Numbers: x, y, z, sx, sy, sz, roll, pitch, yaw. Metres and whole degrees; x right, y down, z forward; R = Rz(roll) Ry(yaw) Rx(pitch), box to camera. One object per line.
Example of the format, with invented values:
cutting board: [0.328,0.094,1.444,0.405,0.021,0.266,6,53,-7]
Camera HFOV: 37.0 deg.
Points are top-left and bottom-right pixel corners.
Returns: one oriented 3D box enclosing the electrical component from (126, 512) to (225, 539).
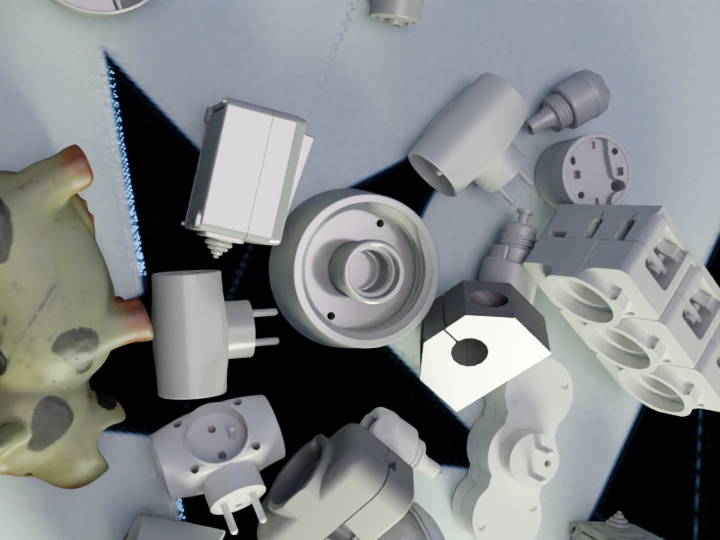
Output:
electrical component: [-0.124,0.198,0.653,0.064,0.099,0.099,22,86,-11]

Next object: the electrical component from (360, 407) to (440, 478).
electrical component: [0.028,0.121,0.729,0.061,0.035,0.035,37,82,-18]

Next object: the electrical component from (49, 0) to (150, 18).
electrical component: [-0.156,-0.200,0.639,0.099,0.064,0.099,-1,93,-18]

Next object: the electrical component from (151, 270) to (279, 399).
electrical component: [-0.090,0.038,0.682,0.079,0.043,0.077,-4,94,-18]

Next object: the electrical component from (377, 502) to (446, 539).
electrical component: [0.033,0.199,0.711,0.051,0.080,0.080,-21,99,-11]

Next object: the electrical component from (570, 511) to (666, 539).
electrical component: [0.188,0.221,0.770,0.061,0.062,0.096,7,90,-18]

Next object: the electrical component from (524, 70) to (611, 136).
electrical component: [0.143,-0.114,0.755,0.061,0.035,0.035,-31,101,-12]

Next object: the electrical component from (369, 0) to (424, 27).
electrical component: [0.027,-0.194,0.711,0.044,0.044,0.065,7,95,-18]

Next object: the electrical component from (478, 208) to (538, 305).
electrical component: [0.105,-0.003,0.744,0.040,0.040,0.078,15,88,-18]

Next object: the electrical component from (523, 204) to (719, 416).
electrical component: [0.189,0.029,0.725,0.150,0.089,0.061,47,67,-29]

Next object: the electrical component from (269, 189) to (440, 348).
electrical component: [0.000,0.000,0.700,0.108,0.060,0.108,-1,93,-18]

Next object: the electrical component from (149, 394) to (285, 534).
electrical component: [-0.084,0.126,0.676,0.077,0.044,0.079,-19,62,-16]

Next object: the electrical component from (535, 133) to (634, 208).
electrical component: [0.155,-0.067,0.754,0.055,0.047,0.055,-1,93,-18]

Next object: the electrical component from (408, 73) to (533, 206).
electrical component: [0.086,-0.079,0.732,0.079,0.044,0.077,45,79,-15]

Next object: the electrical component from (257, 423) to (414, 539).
electrical component: [-0.019,0.147,0.690,0.059,0.053,0.095,42,108,-15]

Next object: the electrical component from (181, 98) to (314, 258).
electrical component: [-0.071,-0.053,0.674,0.061,0.062,0.096,13,89,-18]

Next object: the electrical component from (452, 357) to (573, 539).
electrical component: [0.111,0.126,0.735,0.052,0.074,0.138,16,88,-18]
